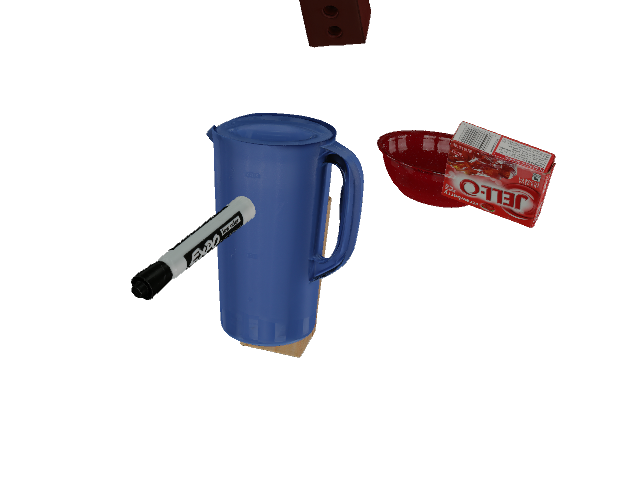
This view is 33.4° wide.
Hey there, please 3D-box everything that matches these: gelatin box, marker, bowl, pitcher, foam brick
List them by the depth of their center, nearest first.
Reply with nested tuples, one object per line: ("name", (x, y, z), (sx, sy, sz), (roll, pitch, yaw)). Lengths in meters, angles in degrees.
("marker", (-0.087, 0.005, 0.734), (0.020, 0.020, 0.120), (0, 29, 39))
("gelatin box", (0.154, -0.056, 0.931), (0.089, 0.030, 0.073), (23, -35, 15))
("foam brick", (0.012, -0.215, 0.934), (0.053, 0.051, 0.078), (-2, -41, 13))
("pitcher", (-0.045, -0.010, 1.163), (0.144, 0.243, 0.149), (-4, 22, -17))
("bowl", (0.143, -0.082, 1.281), (0.162, 0.055, 0.162), (7, 23, -3))

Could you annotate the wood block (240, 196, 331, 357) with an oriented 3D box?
("wood block", (-0.048, 0.041, 1.459), (0.090, 0.206, 0.090), (11, 22, 10))
